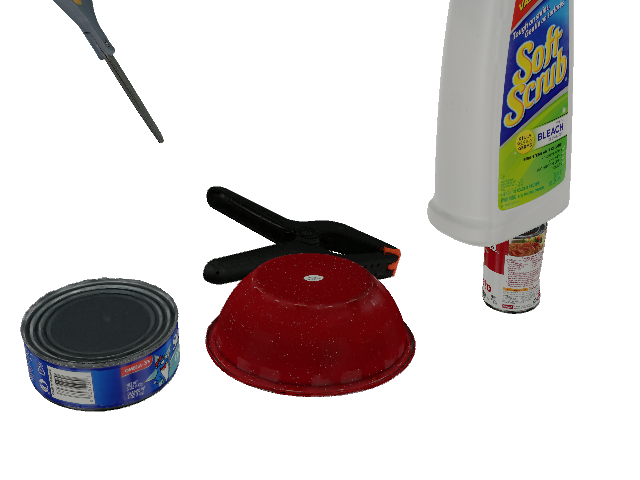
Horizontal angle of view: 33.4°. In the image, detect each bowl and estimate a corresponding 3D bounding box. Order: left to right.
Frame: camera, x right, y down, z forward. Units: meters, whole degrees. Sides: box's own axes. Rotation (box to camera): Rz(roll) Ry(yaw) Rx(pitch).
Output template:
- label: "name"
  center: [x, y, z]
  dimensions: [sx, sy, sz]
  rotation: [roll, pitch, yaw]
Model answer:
- label: "bowl"
  center: [-0.006, 0.053, 0.809]
  dimensions: [0.162, 0.055, 0.162]
  rotation: [2, 24, -1]

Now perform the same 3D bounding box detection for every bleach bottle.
- label: "bleach bottle"
  center: [0.118, -0.127, 0.690]
  dimensions: [0.102, 0.251, 0.068]
  rotation: [-23, 33, -30]

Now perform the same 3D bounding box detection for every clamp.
- label: "clamp"
  center: [-0.023, 0.011, 1.078]
  dimensions: [0.210, 0.036, 0.164]
  rotation: [13, 31, -4]

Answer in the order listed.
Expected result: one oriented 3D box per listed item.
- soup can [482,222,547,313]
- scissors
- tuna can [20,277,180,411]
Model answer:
- label: "soup can"
  center: [0.219, 0.023, 1.208]
  dimensions: [0.068, 0.102, 0.068]
  rotation: [-2, 29, 1]
- label: "scissors"
  center: [-0.194, -0.183, 0.938]
  dimensions: [0.016, 0.201, 0.096]
  rotation: [-28, 28, 12]
- label: "tuna can"
  center: [-0.121, 0.057, 0.596]
  dimensions: [0.086, 0.034, 0.086]
  rotation: [0, 30, 0]
